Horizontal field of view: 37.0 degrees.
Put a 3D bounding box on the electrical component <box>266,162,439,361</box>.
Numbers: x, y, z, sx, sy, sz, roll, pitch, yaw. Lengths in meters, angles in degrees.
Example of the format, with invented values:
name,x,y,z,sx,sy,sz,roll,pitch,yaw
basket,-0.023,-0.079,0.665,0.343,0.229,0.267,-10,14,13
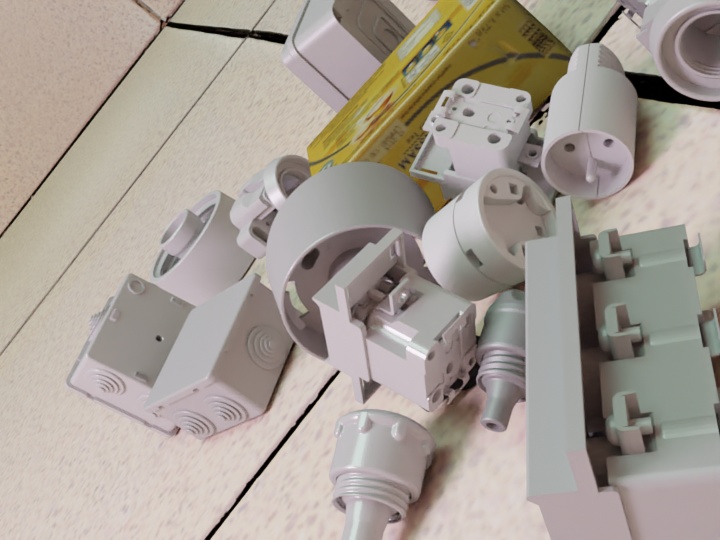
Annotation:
name,x,y,z,sx,sy,sz,roll,pitch,yaw
electrical component,0.000,0.000,0.577,0.099,0.099,0.064,-45,29,18

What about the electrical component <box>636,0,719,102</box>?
name,x,y,z,sx,sy,sz,roll,pitch,yaw
electrical component,0.161,-0.113,0.483,0.078,0.058,0.057,-31,27,43

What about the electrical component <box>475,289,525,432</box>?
name,x,y,z,sx,sy,sz,roll,pitch,yaw
electrical component,0.066,0.041,0.466,0.035,0.035,0.061,-22,39,52

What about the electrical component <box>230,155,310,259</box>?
name,x,y,z,sx,sy,sz,roll,pitch,yaw
electrical component,-0.060,-0.053,0.834,0.057,0.058,0.078,-35,26,42

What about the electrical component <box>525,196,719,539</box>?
name,x,y,z,sx,sy,sz,roll,pitch,yaw
electrical component,0.092,0.039,0.366,0.063,0.078,0.121,-11,37,17

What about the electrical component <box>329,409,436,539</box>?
name,x,y,z,sx,sy,sz,roll,pitch,yaw
electrical component,0.006,0.097,0.486,0.048,0.048,0.062,-26,40,48

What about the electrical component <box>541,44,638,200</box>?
name,x,y,z,sx,sy,sz,roll,pitch,yaw
electrical component,0.116,-0.078,0.536,0.043,0.043,0.081,-33,29,40

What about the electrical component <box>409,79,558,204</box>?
name,x,y,z,sx,sy,sz,roll,pitch,yaw
electrical component,0.068,-0.065,0.569,0.081,0.063,0.042,17,67,24

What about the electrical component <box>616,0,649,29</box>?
name,x,y,z,sx,sy,sz,roll,pitch,yaw
electrical component,0.168,-0.149,0.546,0.063,0.042,0.081,-50,21,8

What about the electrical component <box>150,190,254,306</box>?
name,x,y,z,sx,sy,sz,roll,pitch,yaw
electrical component,-0.138,-0.020,0.931,0.108,0.060,0.108,-43,24,24

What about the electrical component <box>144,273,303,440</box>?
name,x,y,z,sx,sy,sz,roll,pitch,yaw
electrical component,-0.090,0.061,0.727,0.100,0.048,0.099,-28,32,46

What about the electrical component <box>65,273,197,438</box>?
name,x,y,z,sx,sy,sz,roll,pitch,yaw
electrical component,-0.155,0.061,0.793,0.048,0.100,0.099,-49,17,46

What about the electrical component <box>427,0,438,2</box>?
name,x,y,z,sx,sy,sz,roll,pitch,yaw
electrical component,0.067,-0.263,0.930,0.046,0.040,0.040,-52,21,-17

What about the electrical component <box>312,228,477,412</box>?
name,x,y,z,sx,sy,sz,roll,pitch,yaw
electrical component,0.018,0.027,0.483,0.064,0.081,0.042,26,55,29

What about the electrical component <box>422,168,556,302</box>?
name,x,y,z,sx,sy,sz,roll,pitch,yaw
electrical component,0.064,-0.015,0.531,0.047,0.055,0.055,-34,28,46

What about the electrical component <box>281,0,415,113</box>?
name,x,y,z,sx,sy,sz,roll,pitch,yaw
electrical component,0.005,-0.152,0.781,0.057,0.113,0.078,-32,29,36

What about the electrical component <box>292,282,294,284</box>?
name,x,y,z,sx,sy,sz,roll,pitch,yaw
electrical component,-0.022,-0.017,0.720,0.048,0.048,0.062,-30,24,44
